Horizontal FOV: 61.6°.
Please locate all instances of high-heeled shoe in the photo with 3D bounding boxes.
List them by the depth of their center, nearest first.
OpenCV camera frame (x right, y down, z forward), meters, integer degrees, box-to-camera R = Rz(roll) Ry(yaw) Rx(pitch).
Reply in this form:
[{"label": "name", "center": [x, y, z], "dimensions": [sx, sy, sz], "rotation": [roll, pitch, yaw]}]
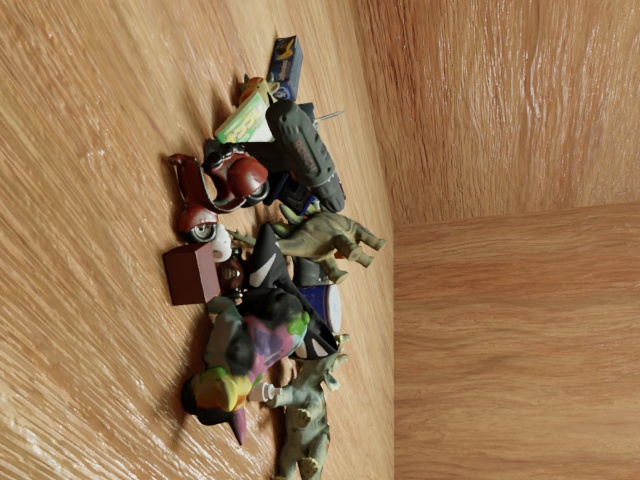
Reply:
[{"label": "high-heeled shoe", "center": [-0.040, 0.095, 0.927], "dimensions": [0.086, 0.145, 0.248], "rotation": [-51, 143, -61]}]

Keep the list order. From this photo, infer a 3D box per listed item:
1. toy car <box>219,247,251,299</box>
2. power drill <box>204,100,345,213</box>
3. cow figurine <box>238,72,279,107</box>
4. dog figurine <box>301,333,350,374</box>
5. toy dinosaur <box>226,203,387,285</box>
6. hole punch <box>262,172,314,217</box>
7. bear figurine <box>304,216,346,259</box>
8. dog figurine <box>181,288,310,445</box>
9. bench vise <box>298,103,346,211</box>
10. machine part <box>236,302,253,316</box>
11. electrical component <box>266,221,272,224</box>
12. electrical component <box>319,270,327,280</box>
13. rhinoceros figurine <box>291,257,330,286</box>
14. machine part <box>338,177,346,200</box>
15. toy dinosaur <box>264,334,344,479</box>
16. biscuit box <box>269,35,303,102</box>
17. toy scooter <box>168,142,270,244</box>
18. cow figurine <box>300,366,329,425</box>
[{"label": "toy car", "center": [-0.127, 0.063, 0.975], "dimensions": [0.202, 0.053, 0.089], "rotation": [22, 60, -74]}, {"label": "power drill", "center": [-0.079, -0.119, 0.918], "dimensions": [0.231, 0.207, 0.086], "rotation": [68, 27, -43]}, {"label": "cow figurine", "center": [-0.109, -0.265, 1.111], "dimensions": [0.195, 0.086, 0.127], "rotation": [4, 87, -74]}, {"label": "dog figurine", "center": [-0.023, 0.221, 1.290], "dimensions": [0.190, 0.121, 0.172], "rotation": [60, 21, -29]}, {"label": "toy dinosaur", "center": [-0.002, -0.003, 1.127], "dimensions": [0.105, 0.199, 0.471], "rotation": [-58, 159, 20]}, {"label": "hole punch", "center": [-0.059, -0.120, 1.048], "dimensions": [0.142, 0.092, 0.116], "rotation": [-61, -149, 22]}, {"label": "bear figurine", "center": [-0.004, -0.051, 1.373], "dimensions": [0.120, 0.132, 0.196], "rotation": [32, 60, -59]}, {"label": "dog figurine", "center": [-0.102, 0.180, 0.785], "dimensions": [0.219, 0.192, 0.108], "rotation": [-103, -175, -55]}, {"label": "bench vise", "center": [-0.025, -0.190, 1.260], "dimensions": [0.224, 0.129, 0.240], "rotation": [157, -77, -68]}, {"label": "machine part", "center": [-0.122, 0.145, 0.992], "dimensions": [0.138, 0.039, 0.084], "rotation": [49, 46, -71]}, {"label": "electrical component", "center": [-0.103, 0.009, 1.152], "dimensions": [0.063, 0.021, 0.093], "rotation": [-72, 151, -58]}, {"label": "electrical component", "center": [-0.016, 0.106, 1.404], "dimensions": [0.134, 0.058, 0.114], "rotation": [-51, 132, -71]}, {"label": "rhinoceros figurine", "center": [-0.040, 0.040, 1.245], "dimensions": [0.112, 0.073, 0.190], "rotation": [7, 66, -33]}, {"label": "machine part", "center": [0.005, -0.168, 1.435], "dimensions": [0.179, 0.056, 0.179], "rotation": [57, -6, 9]}, {"label": "toy dinosaur", "center": [-0.024, 0.381, 1.104], "dimensions": [0.192, 0.131, 0.404], "rotation": [-19, 113, -63]}, {"label": "biscuit box", "center": [-0.085, -0.419, 1.321], "dimensions": [0.062, 0.059, 0.203], "rotation": [71, 18, -49]}, {"label": "toy scooter", "center": [-0.158, -0.089, 0.804], "dimensions": [0.184, 0.075, 0.135], "rotation": [-46, 124, -35]}, {"label": "cow figurine", "center": [-0.034, 0.370, 1.210], "dimensions": [0.098, 0.068, 0.167], "rotation": [0, 83, -64]}]
